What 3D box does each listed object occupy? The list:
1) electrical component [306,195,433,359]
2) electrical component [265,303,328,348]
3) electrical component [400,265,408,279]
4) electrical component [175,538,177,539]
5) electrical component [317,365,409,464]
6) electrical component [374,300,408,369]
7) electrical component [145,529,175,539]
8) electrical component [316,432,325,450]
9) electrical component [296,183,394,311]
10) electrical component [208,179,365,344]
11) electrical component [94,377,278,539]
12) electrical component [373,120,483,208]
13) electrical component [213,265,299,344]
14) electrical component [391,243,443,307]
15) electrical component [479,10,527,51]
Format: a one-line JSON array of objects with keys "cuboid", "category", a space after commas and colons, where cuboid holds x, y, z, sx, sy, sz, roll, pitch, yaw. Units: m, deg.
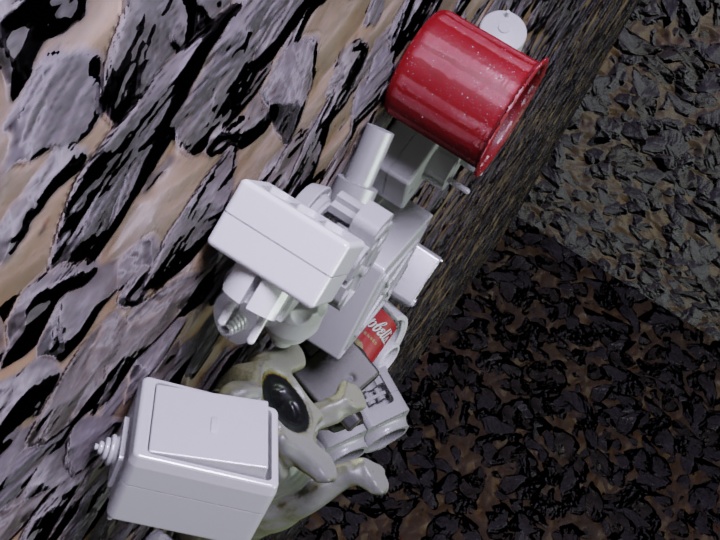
[{"cuboid": [0.000, 0.000, 0.887, 0.108, 0.056, 0.108, -48, 167, -52], "category": "electrical component"}, {"cuboid": [-0.049, 0.032, 0.763, 0.043, 0.043, 0.062, -51, 171, -39], "category": "electrical component"}, {"cuboid": [0.017, 0.010, 1.090, 0.078, 0.040, 0.040, -60, 172, 23], "category": "electrical component"}, {"cuboid": [-0.162, 0.272, 1.012, 0.062, 0.043, 0.043, -52, 171, -25], "category": "electrical component"}, {"cuboid": [-0.030, 0.170, 1.117, 0.150, 0.061, 0.089, -23, 159, -19], "category": "electrical component"}, {"cuboid": [0.007, 0.080, 1.150, 0.108, 0.060, 0.108, -45, 159, -23], "category": "electrical component"}, {"cuboid": [-0.172, 0.243, 0.872, 0.061, 0.035, 0.035, -53, 171, -15], "category": "electrical component"}, {"cuboid": [-0.078, 0.147, 0.937, 0.057, 0.078, 0.058, -24, 150, -45], "category": "electrical component"}, {"cuboid": [-0.020, -0.019, 0.687, 0.058, 0.057, 0.078, -49, 169, -47], "category": "electrical component"}, {"cuboid": [-0.047, 0.002, 0.566, 0.076, 0.066, 0.047, -59, 172, 7], "category": "electrical component"}, {"cuboid": [-0.096, 0.101, 0.589, 0.061, 0.096, 0.061, -96, -152, -52], "category": "electrical component"}, {"cuboid": [0.057, -0.086, 0.825, 0.083, 0.076, 0.047, -55, 172, -19], "category": "electrical component"}, {"cuboid": [-0.056, 0.010, 0.627, 0.081, 0.043, 0.043, -50, 170, -42], "category": "electrical component"}, {"cuboid": [0.044, -0.001, 1.163, 0.061, 0.061, 0.096, -57, 180, -2], "category": "electrical component"}, {"cuboid": [0.116, -0.188, 0.920, 0.040, 0.040, 0.078, -55, 172, -20], "category": "electrical component"}]
